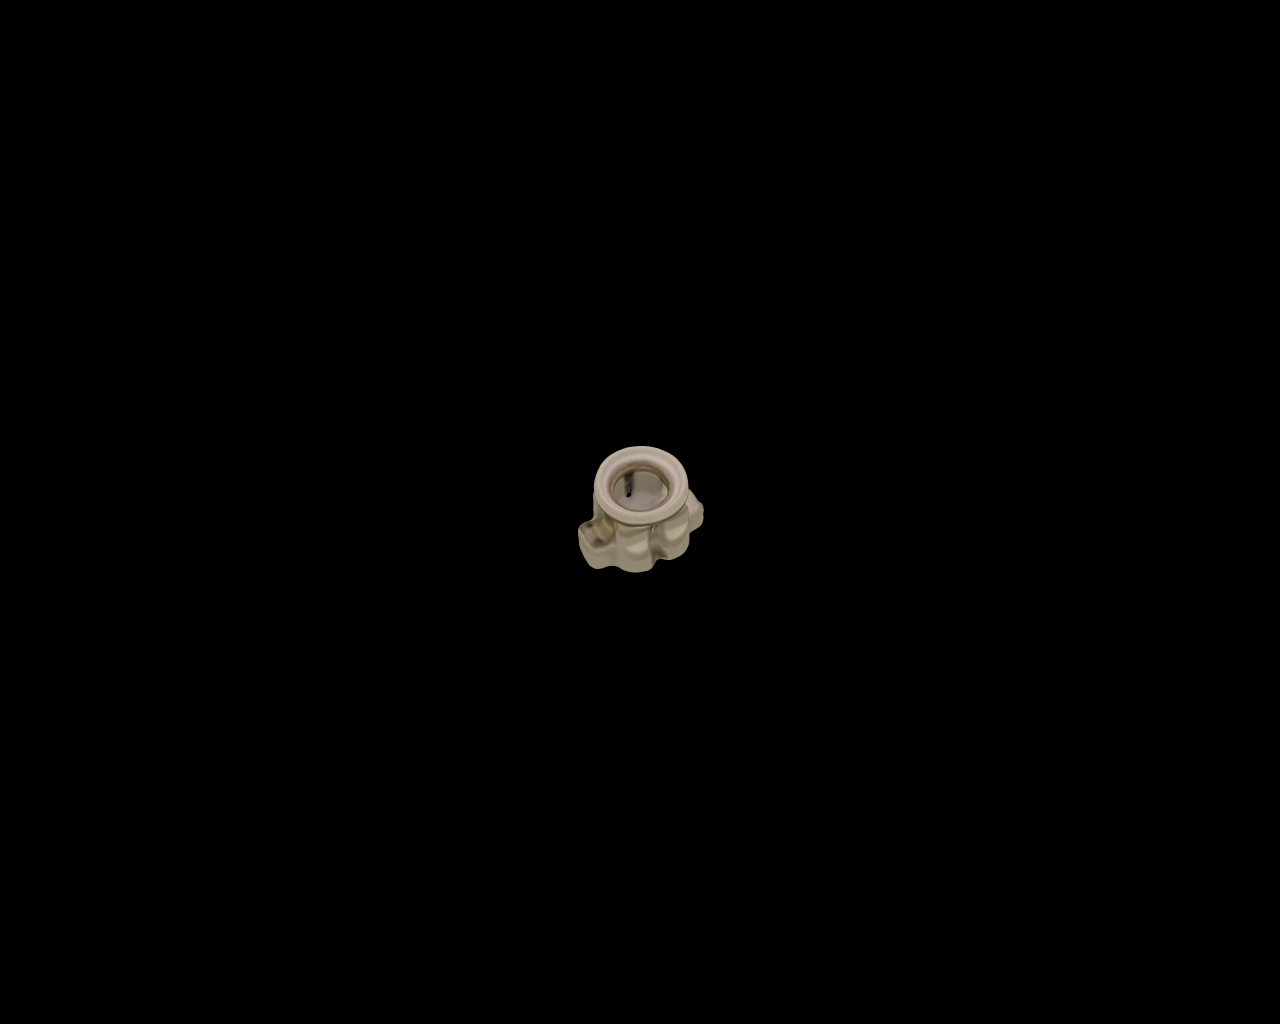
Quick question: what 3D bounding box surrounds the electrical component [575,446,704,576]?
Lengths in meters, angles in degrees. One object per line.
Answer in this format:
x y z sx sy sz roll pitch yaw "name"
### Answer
0.001 -0.003 0.650 0.078 0.058 0.056 -21 -34 -15 "electrical component"
